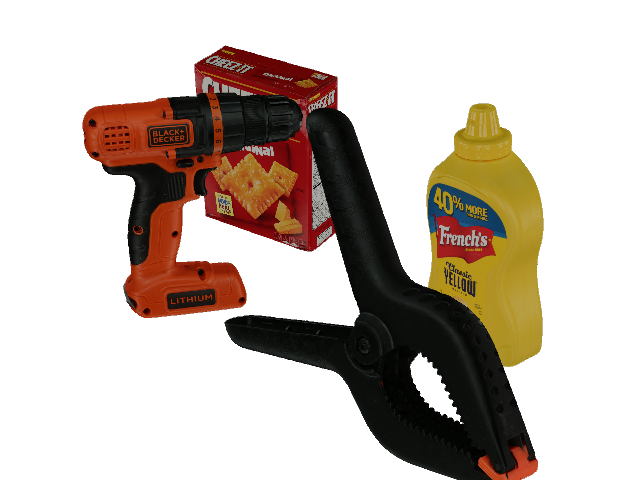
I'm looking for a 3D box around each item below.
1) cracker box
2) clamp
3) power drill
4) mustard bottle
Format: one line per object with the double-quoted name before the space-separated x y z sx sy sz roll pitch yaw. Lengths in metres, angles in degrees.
"cracker box" -0.064 -0.107 1.279 0.164 0.214 0.072 20 40 27
"clamp" 0.034 0.040 0.555 0.036 0.165 0.210 -14 41 -42
"power drill" -0.104 -0.033 0.913 0.184 0.188 0.057 -6 20 -13
"mustard bottle" 0.120 -0.008 0.787 0.058 0.192 0.096 -20 30 -31
